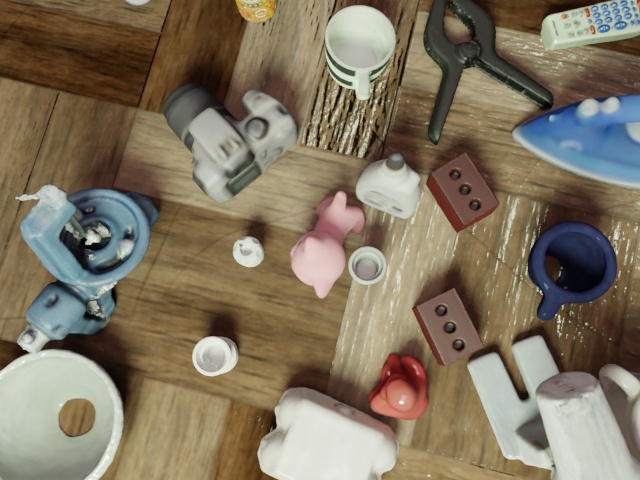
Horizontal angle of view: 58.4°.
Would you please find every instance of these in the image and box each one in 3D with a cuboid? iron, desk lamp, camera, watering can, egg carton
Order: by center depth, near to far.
[{"bbox_3d":[0.247,0.207,0.577,0.118,0.213,0.203,-22,80,-1],"label":"desk lamp"},{"bbox_3d":[0.369,0.194,0.585,0.172,0.194,0.101,22,82,6],"label":"watering can"},{"bbox_3d":[0.010,0.238,0.653,0.150,0.069,0.107,22,82,5],"label":"egg carton"},{"bbox_3d":[0.371,-0.134,0.667,0.258,0.141,0.119,5,81,3],"label":"iron"},{"bbox_3d":[-0.120,-0.141,0.705,0.143,0.101,0.136,-41,81,-5],"label":"camera"}]

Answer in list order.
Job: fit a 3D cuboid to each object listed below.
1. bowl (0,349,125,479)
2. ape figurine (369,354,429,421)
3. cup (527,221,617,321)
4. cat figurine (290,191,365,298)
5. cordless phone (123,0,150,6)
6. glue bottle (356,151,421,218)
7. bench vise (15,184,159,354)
[{"bbox_3d":[-0.300,0.210,0.666,0.167,0.075,0.167,0,80,2],"label":"bowl"},{"bbox_3d":[0.091,0.172,0.650,0.078,0.092,0.076,-29,80,-3],"label":"ape figurine"},{"bbox_3d":[0.274,0.043,0.664,0.091,0.095,0.118,29,83,7],"label":"cup"},{"bbox_3d":[0.006,0.002,0.668,0.067,0.118,0.128,21,82,6],"label":"cat figurine"},{"bbox_3d":[-0.239,-0.400,0.710,0.094,0.185,0.148,37,84,8],"label":"cordless phone"},{"bbox_3d":[0.081,-0.068,0.649,0.078,0.173,0.037,24,82,6],"label":"glue bottle"},{"bbox_3d":[-0.261,0.028,0.621,0.121,0.220,0.207,11,81,4],"label":"bench vise"}]
